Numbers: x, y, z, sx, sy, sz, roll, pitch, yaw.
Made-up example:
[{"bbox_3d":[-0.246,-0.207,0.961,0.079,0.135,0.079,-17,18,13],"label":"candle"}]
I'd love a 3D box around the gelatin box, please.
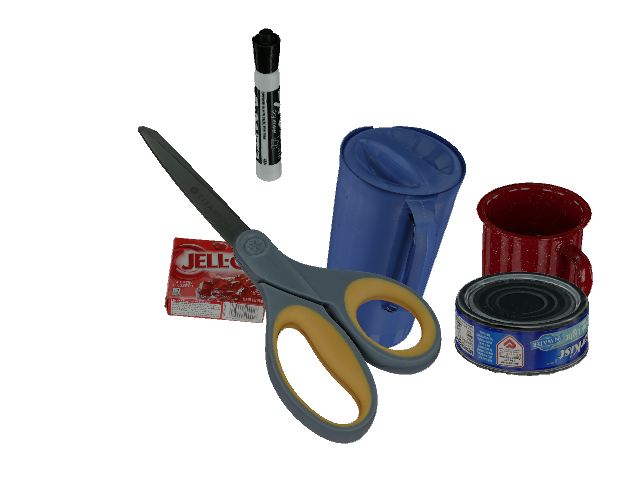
[{"bbox_3d":[-0.093,0.035,0.968,0.089,0.073,0.030,6,-43,-5],"label":"gelatin box"}]

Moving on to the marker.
[{"bbox_3d":[-0.037,-0.093,0.744,0.020,0.121,0.020,1,43,-1],"label":"marker"}]

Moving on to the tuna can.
[{"bbox_3d":[0.129,0.051,0.686,0.086,0.034,0.086,-3,23,1],"label":"tuna can"}]

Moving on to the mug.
[{"bbox_3d":[0.184,0.013,0.892,0.093,0.081,0.117,-20,35,-25],"label":"mug"}]

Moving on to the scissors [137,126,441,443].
[{"bbox_3d":[-0.012,0.006,0.535,0.096,0.202,0.016,-18,-28,-19],"label":"scissors"}]

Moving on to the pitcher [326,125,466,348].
[{"bbox_3d":[0.072,0.009,1.168,0.145,0.243,0.149,26,41,20],"label":"pitcher"}]
